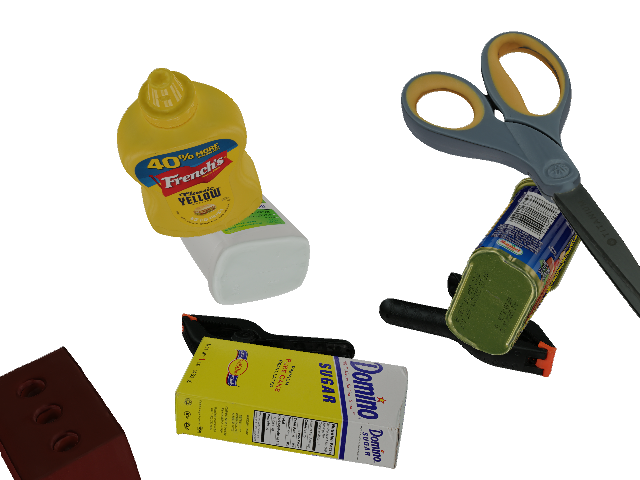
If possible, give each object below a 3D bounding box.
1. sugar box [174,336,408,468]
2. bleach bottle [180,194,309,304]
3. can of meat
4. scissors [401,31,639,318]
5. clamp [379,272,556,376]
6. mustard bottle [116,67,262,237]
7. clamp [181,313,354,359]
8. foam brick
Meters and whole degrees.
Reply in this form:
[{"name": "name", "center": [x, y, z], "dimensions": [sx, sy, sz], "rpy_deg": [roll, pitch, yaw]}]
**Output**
[{"name": "sugar box", "center": [-0.020, 0.127, 0.855], "dimensions": [0.176, 0.048, 0.093], "rpy_deg": [5, 26, 7]}, {"name": "bleach bottle", "center": [-0.110, -0.034, 1.052], "dimensions": [0.102, 0.068, 0.251], "rpy_deg": [-9, 34, -29]}, {"name": "can of meat", "center": [0.136, 0.021, 0.745], "dimensions": [0.057, 0.102, 0.083], "rpy_deg": [31, 50, 15]}, {"name": "scissors", "center": [0.092, -0.031, 0.509], "dimensions": [0.096, 0.201, 0.016], "rpy_deg": [-9, -42, 5]}, {"name": "clamp", "center": [0.156, 0.078, 1.029], "dimensions": [0.172, 0.039, 0.120], "rpy_deg": [24, 36, 29]}, {"name": "mustard bottle", "center": [-0.102, -0.070, 0.811], "dimensions": [0.096, 0.058, 0.191], "rpy_deg": [-14, -26, -2]}, {"name": "clamp", "center": [-0.088, 0.128, 1.229], "dimensions": [0.210, 0.036, 0.164], "rpy_deg": [13, 21, 29]}, {"name": "foam brick", "center": [-0.131, 0.103, 0.536], "dimensions": [0.052, 0.051, 0.078], "rpy_deg": [-26, 42, -23]}]
